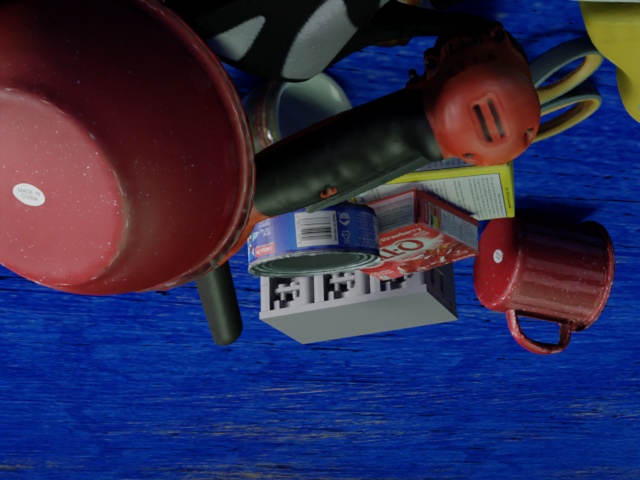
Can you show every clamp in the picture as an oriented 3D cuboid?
[{"bbox_3d":[-0.087,-0.012,0.741,0.164,0.036,0.210,41,141,-6],"label":"clamp"}]

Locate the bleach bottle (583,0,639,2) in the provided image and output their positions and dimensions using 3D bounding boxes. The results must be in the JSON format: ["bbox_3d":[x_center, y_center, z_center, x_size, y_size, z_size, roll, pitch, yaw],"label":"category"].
[{"bbox_3d":[0.143,-0.185,0.373,0.102,0.068,0.251,1,156,-2],"label":"bleach bottle"}]

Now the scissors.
[{"bbox_3d":[0.089,-0.070,0.627,0.201,0.016,0.096,-18,153,-22],"label":"scissors"}]

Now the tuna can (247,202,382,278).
[{"bbox_3d":[-0.004,0.001,0.684,0.086,0.034,0.086,-5,169,-1],"label":"tuna can"}]

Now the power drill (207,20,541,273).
[{"bbox_3d":[0.017,-0.057,0.544,0.188,0.057,0.184,-23,-166,12],"label":"power drill"}]

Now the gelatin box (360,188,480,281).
[{"bbox_3d":[0.054,-0.001,0.741,0.089,0.030,0.073,-17,152,38],"label":"gelatin box"}]

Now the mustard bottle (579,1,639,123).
[{"bbox_3d":[0.211,-0.102,0.589,0.096,0.058,0.191,-17,154,22],"label":"mustard bottle"}]

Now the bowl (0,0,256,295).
[{"bbox_3d":[-0.112,-0.033,0.464,0.162,0.055,0.162,11,123,17],"label":"bowl"}]

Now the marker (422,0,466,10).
[{"bbox_3d":[0.097,-0.140,0.537,0.121,0.020,0.020,-16,154,32],"label":"marker"}]

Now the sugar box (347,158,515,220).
[{"bbox_3d":[0.046,-0.042,0.746,0.176,0.048,0.093,-3,158,13],"label":"sugar box"}]

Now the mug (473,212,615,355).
[{"bbox_3d":[0.175,0.034,0.856,0.081,0.117,0.093,11,162,-18],"label":"mug"}]
